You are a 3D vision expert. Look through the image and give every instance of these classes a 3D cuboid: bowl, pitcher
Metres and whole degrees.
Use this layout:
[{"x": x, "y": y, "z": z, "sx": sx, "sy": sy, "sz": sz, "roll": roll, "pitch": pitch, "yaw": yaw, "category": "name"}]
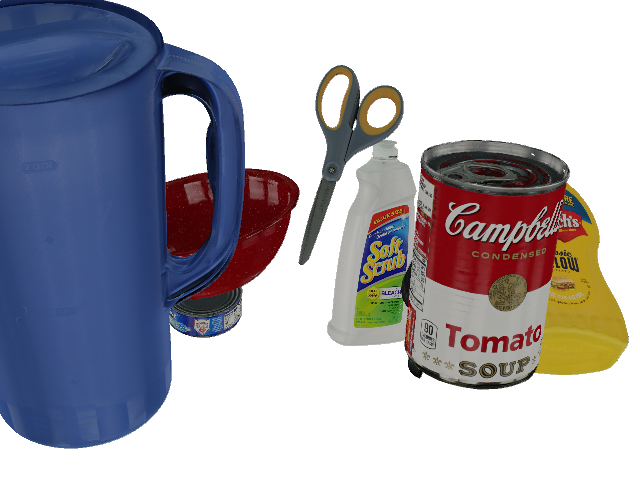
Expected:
[{"x": -0.090, "y": 0.000, "z": 0.824, "sx": 0.162, "sy": 0.055, "sz": 0.162, "roll": -10, "pitch": 24, "yaw": 4, "category": "bowl"}, {"x": -0.135, "y": -0.004, "z": 0.598, "sx": 0.149, "sy": 0.243, "sz": 0.144, "roll": 29, "pitch": 44, "yaw": 35, "category": "pitcher"}]

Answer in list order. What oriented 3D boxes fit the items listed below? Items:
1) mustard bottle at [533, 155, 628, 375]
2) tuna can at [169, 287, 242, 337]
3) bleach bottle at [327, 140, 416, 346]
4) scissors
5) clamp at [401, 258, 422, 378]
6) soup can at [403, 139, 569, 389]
[{"x": 0.160, "y": 0.004, "z": 0.787, "sx": 0.096, "sy": 0.191, "sz": 0.058, "roll": 4, "pitch": -40, "yaw": -8, "category": "mustard bottle"}, {"x": -0.129, "y": 0.068, "z": 1.178, "sx": 0.086, "sy": 0.034, "sz": 0.086, "roll": 1, "pitch": 36, "yaw": -1, "category": "tuna can"}, {"x": 0.066, "y": 0.002, "z": 1.324, "sx": 0.102, "sy": 0.251, "sz": 0.068, "roll": -3, "pitch": 16, "yaw": -19, "category": "bleach bottle"}, {"x": 0.031, "y": -0.073, "z": 1.036, "sx": 0.096, "sy": 0.202, "sz": 0.016, "roll": 2, "pitch": -12, "yaw": 5, "category": "scissors"}, {"x": 0.142, "y": 0.073, "z": 1.128, "sx": 0.120, "sy": 0.171, "sz": 0.039, "roll": 3, "pitch": -43, "yaw": -10, "category": "clamp"}, {"x": 0.077, "y": 0.011, "z": 0.509, "sx": 0.068, "sy": 0.102, "sz": 0.068, "roll": 3, "pitch": 23, "yaw": -1, "category": "soup can"}]
